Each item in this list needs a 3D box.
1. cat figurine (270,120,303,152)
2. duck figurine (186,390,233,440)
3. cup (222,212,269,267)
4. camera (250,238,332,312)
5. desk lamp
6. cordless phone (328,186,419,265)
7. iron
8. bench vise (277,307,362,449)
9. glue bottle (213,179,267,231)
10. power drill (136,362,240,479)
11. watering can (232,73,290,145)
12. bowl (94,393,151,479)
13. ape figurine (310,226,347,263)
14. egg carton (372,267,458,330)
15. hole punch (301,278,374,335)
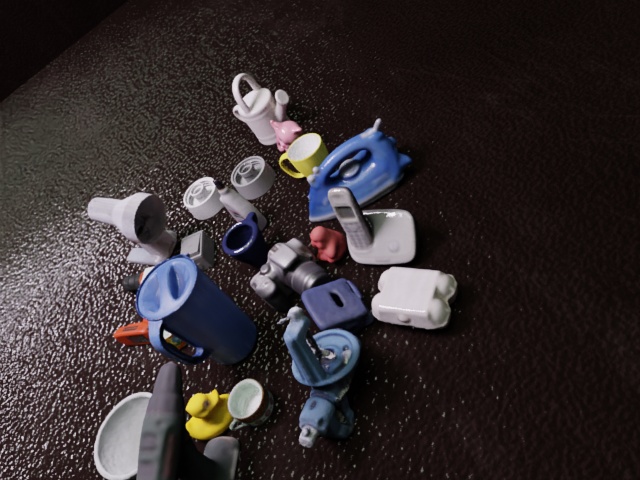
[{"bbox_3d":[-0.082,-0.263,1.422,0.067,0.118,0.127,-44,45,-5],"label":"cat figurine"},{"bbox_3d":[-0.215,0.321,1.070,0.104,0.086,0.077,-39,45,0],"label":"duck figurine"},{"bbox_3d":[-0.151,0.006,1.270,0.091,0.095,0.118,-1,56,31],"label":"cup"},{"bbox_3d":[-0.053,0.076,1.151,0.143,0.101,0.136,-48,46,-10],"label":"camera"},{"bbox_3d":[-0.446,-0.029,1.396,0.202,0.214,0.118,1,57,32],"label":"desk lamp"},{"bbox_3d":[0.101,-0.034,1.082,0.147,0.186,0.094,-4,54,29],"label":"cordless phone"},{"bbox_3d":[0.058,-0.148,1.229,0.258,0.142,0.118,-33,45,5],"label":"iron"},{"bbox_3d":[0.004,0.215,0.922,0.121,0.220,0.207,-19,48,18],"label":"bench vise"},{"bbox_3d":[-0.193,-0.084,1.311,0.077,0.174,0.037,13,64,38],"label":"glue bottle"},{"bbox_3d":[-0.225,0.349,0.967,0.075,0.209,0.229,-12,51,24],"label":"power drill"},{"bbox_3d":[-0.155,-0.349,1.481,0.172,0.195,0.101,-19,48,18],"label":"watering can"},{"bbox_3d":[-0.347,0.387,1.107,0.167,0.075,0.167,-17,49,20],"label":"bowl"},{"bbox_3d":[0.011,0.004,1.174,0.076,0.092,0.077,-30,46,8],"label":"ape figurine"},{"bbox_3d":[0.166,0.104,1.015,0.149,0.070,0.107,3,58,33],"label":"egg carton"},{"bbox_3d":[0.032,0.123,1.068,0.101,0.091,0.108,-37,45,1],"label":"hole punch"}]
